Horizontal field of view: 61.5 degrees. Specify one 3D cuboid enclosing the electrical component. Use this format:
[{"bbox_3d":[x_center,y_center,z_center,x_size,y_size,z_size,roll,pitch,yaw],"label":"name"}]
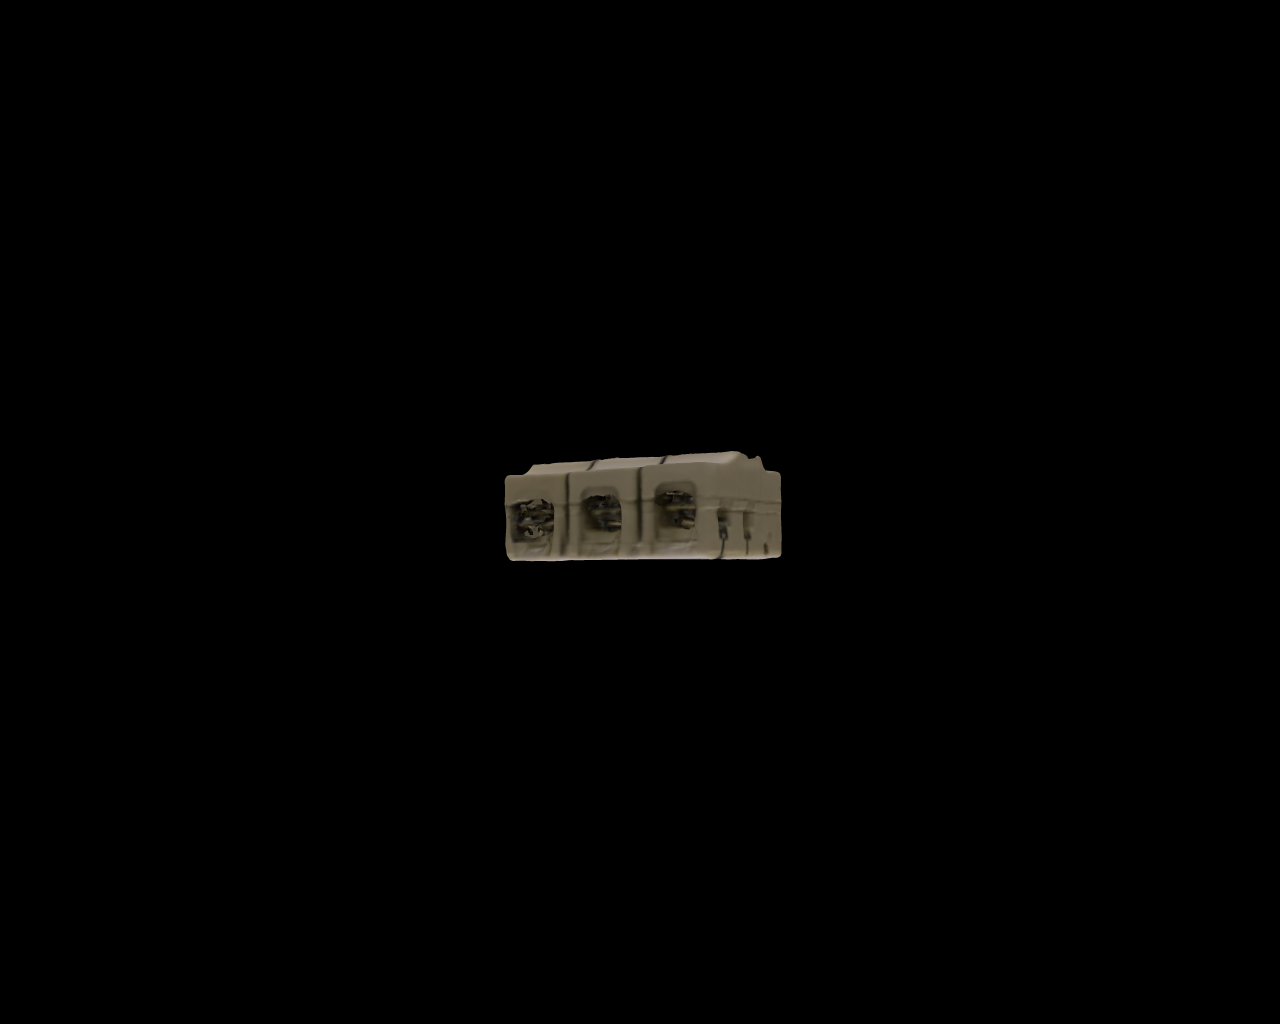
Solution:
[{"bbox_3d":[0.001,-0.003,0.650,0.150,0.061,0.089,-1,-2,34],"label":"electrical component"}]
